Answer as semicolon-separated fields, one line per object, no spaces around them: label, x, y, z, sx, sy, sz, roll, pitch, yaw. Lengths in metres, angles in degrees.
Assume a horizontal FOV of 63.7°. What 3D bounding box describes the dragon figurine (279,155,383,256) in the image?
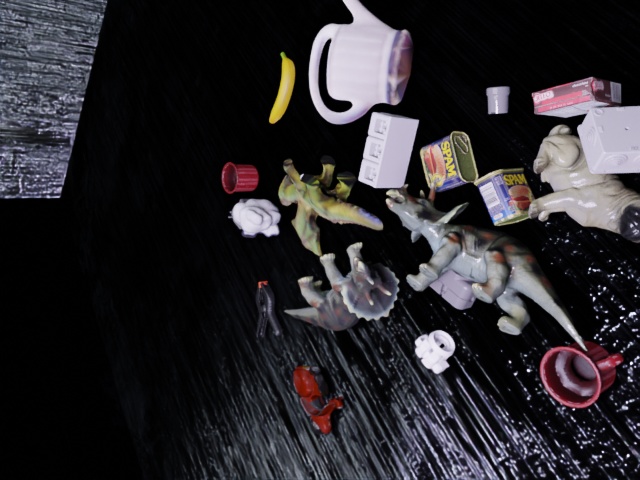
dragon figurine;0.004;-0.065;1.295;0.417;0.123;0.237;48;144;38

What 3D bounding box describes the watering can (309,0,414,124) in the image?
watering can;0.089;-0.415;1.086;0.225;0.105;0.345;11;101;18

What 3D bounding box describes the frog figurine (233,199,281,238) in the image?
frog figurine;-0.181;-0.070;1.435;0.138;0.157;0.124;17;75;14
